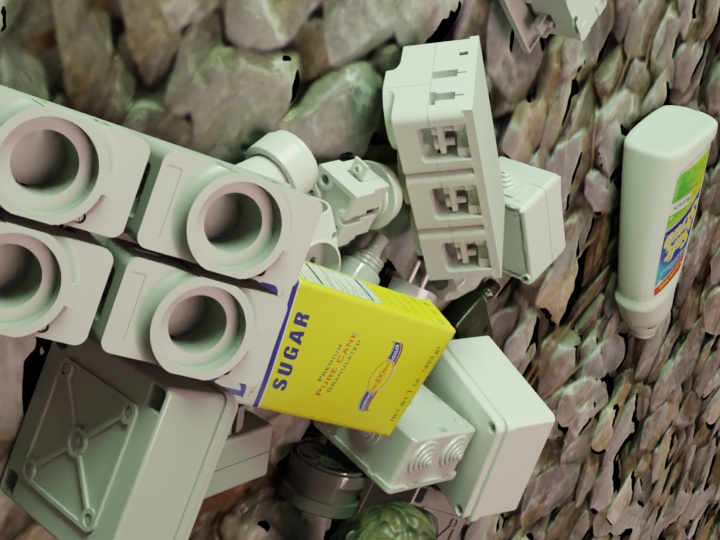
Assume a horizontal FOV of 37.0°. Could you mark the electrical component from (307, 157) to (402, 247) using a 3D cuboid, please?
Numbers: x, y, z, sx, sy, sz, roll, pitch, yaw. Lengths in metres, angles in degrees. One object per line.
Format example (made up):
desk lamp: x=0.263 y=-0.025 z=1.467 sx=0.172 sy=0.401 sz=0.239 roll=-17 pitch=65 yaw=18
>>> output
electrical component: x=-0.004 y=-0.048 z=0.730 sx=0.055 sy=0.048 sz=0.066 roll=-19 pitch=144 yaw=-46

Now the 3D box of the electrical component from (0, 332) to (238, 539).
electrical component: x=-0.135 y=0.097 z=0.598 sx=0.056 sy=0.109 sz=0.108 roll=17 pitch=96 yaw=-51

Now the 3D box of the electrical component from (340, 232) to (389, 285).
electrical component: x=0.000 y=0.000 z=0.775 sx=0.061 sy=0.035 sz=0.035 roll=-56 pitch=143 yaw=-17

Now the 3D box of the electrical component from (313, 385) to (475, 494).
electrical component: x=0.028 y=0.119 z=0.823 sx=0.100 sy=0.100 sz=0.048 roll=2 pitch=120 yaw=-52

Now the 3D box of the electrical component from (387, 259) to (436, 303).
electrical component: x=0.033 y=0.030 z=0.825 sx=0.077 sy=0.043 sz=0.079 roll=28 pitch=87 yaw=-54

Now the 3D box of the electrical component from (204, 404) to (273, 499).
electrical component: x=-0.095 y=0.100 z=0.700 sx=0.066 sy=0.047 sz=0.076 roll=-13 pitch=118 yaw=-48

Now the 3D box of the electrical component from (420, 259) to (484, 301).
electrical component: x=0.081 y=-0.003 z=0.867 sx=0.062 sy=0.043 sz=0.043 roll=-23 pitch=126 yaw=-44

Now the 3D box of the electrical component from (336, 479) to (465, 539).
electrical component: x=0.033 y=0.228 z=0.922 sx=0.109 sy=0.056 sz=0.108 roll=32 pitch=83 yaw=-53

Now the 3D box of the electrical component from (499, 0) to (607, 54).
electrical component: x=0.136 y=-0.226 z=0.795 sx=0.078 sy=0.063 sz=0.121 roll=-57 pitch=143 yaw=-12

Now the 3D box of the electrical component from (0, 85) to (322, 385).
electrical component: x=-0.122 y=-0.016 z=0.534 sx=0.186 sy=0.060 sz=0.105 roll=17 pitch=96 yaw=-30

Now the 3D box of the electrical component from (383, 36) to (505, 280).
electrical component: x=0.062 y=-0.076 z=0.766 sx=0.089 sy=0.062 sz=0.150 roll=-80 pitch=160 yaw=-45

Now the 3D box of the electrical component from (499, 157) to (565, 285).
electrical component: x=0.129 y=-0.048 z=0.886 sx=0.061 sy=0.062 sz=0.096 roll=-42 pitch=137 yaw=-29

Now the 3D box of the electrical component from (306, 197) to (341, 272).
electrical component: x=-0.056 y=-0.002 z=0.696 sx=0.079 sy=0.044 sz=0.077 roll=-17 pitch=121 yaw=-40

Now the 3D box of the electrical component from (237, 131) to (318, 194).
electrical component: x=-0.059 y=-0.054 z=0.663 sx=0.055 sy=0.045 sz=0.045 roll=-42 pitch=138 yaw=-29

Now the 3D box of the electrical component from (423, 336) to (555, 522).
electrical component: x=0.095 y=0.128 z=0.879 sx=0.056 sy=0.108 sz=0.108 roll=-5 pitch=127 yaw=-29
